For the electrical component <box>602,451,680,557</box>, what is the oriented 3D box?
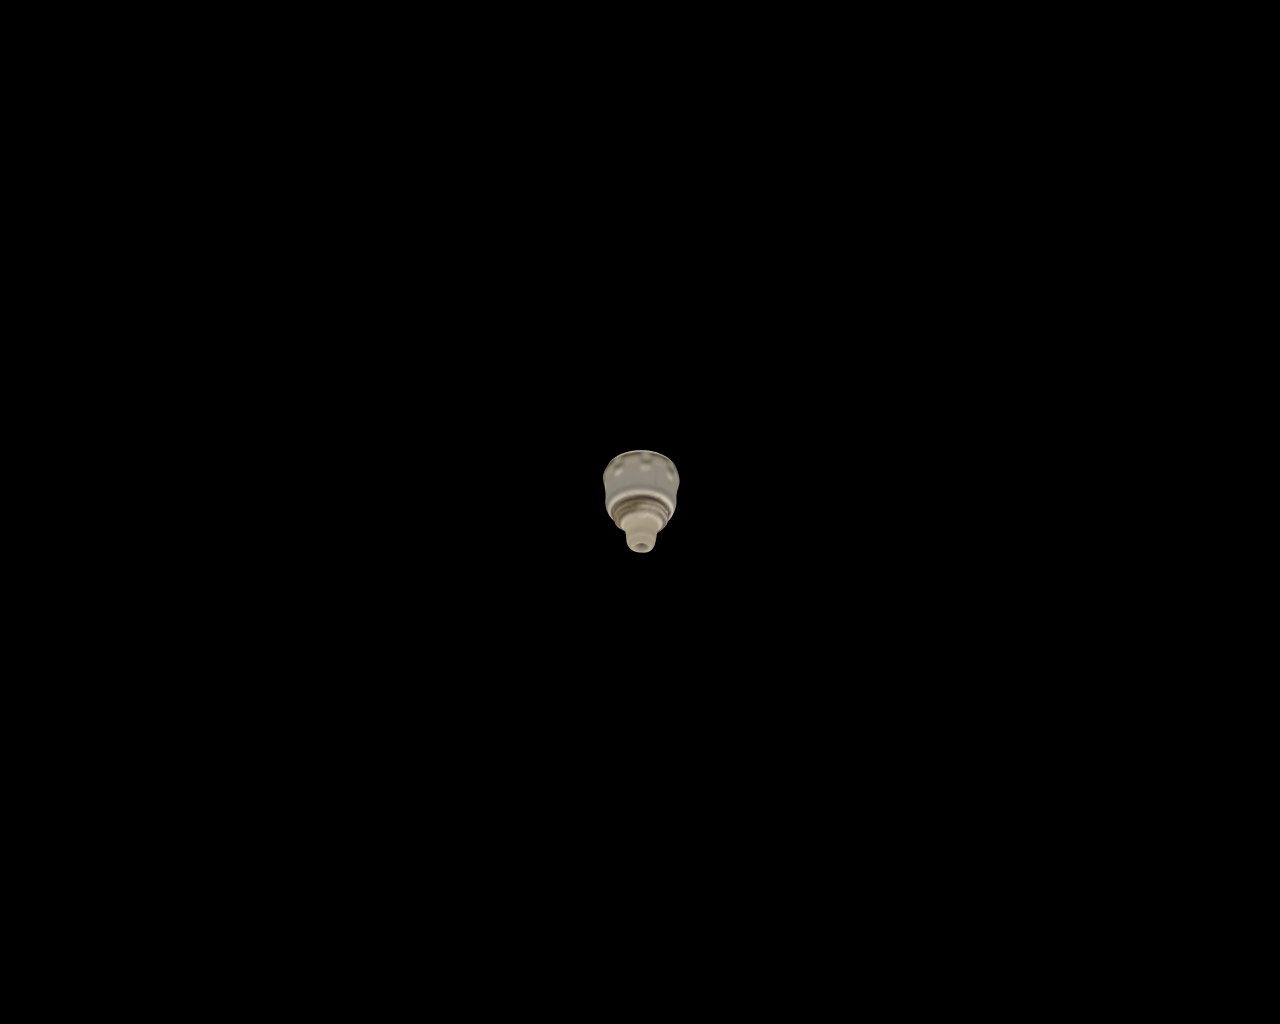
[{"bbox_3d":[0.001,-0.003,0.650,0.048,0.062,0.048,0,-37,0],"label":"electrical component"}]
